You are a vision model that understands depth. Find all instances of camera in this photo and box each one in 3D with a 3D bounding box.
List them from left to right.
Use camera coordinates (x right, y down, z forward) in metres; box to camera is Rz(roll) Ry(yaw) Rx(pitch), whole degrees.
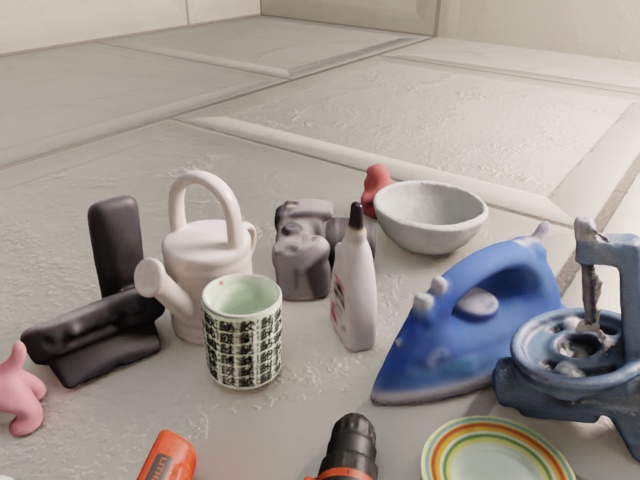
[{"bbox_3d":[0.007,0.003,0.773,0.137,0.101,0.143,0,29,-1],"label":"camera"}]

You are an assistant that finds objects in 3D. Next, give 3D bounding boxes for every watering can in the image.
[{"bbox_3d":[-0.129,0.018,0.644,0.101,0.194,0.173,5,29,7],"label":"watering can"}]

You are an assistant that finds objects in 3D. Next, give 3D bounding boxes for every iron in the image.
[{"bbox_3d":[0.160,0.071,0.612,0.259,0.141,0.118,-19,35,-31],"label":"iron"}]

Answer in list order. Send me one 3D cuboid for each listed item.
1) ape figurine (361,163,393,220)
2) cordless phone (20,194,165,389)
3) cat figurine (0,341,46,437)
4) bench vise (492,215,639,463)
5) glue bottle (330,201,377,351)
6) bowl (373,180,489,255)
[{"bbox_3d":[0.094,-0.083,0.938,0.075,0.092,0.078,24,37,36],"label":"ape figurine"},{"bbox_3d":[-0.243,0.046,0.600,0.148,0.185,0.093,-25,38,-38],"label":"cordless phone"},{"bbox_3d":[-0.328,0.128,0.519,0.128,0.118,0.067,-12,31,-22],"label":"cat figurine"},{"bbox_3d":[0.273,0.084,0.512,0.207,0.220,0.121,4,29,6],"label":"bench vise"},{"bbox_3d":[0.037,0.036,0.639,0.037,0.173,0.078,-10,31,-19],"label":"glue bottle"},{"bbox_3d":[0.160,-0.024,0.853,0.167,0.075,0.167,1,29,0],"label":"bowl"}]
